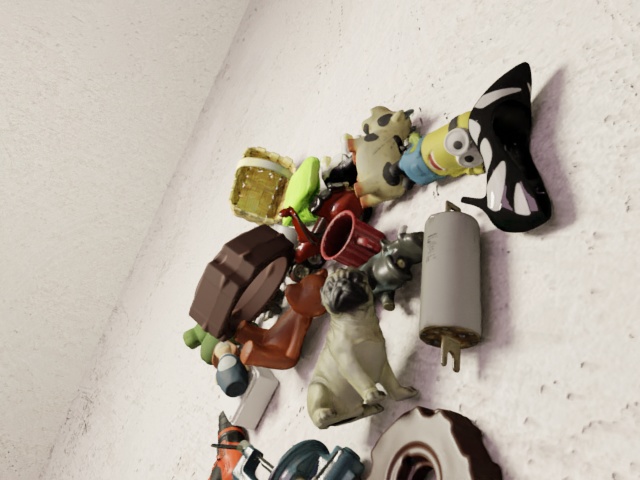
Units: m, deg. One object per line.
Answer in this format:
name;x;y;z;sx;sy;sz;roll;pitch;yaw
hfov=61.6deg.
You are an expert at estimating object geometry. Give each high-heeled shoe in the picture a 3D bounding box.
high-heeled shoe;0.266;-0.129;0.698;0.145;0.086;0.248;15;83;59

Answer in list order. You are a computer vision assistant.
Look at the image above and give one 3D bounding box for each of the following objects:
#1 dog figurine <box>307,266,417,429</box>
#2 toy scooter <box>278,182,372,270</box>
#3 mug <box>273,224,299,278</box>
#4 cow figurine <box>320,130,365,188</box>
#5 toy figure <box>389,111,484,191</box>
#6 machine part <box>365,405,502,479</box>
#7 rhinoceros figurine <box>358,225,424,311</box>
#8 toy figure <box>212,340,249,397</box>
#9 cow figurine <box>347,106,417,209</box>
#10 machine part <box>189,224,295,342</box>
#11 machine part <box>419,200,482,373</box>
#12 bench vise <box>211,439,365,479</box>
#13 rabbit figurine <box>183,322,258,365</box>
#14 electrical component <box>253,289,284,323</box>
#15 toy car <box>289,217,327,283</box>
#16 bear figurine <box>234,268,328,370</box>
dog figurine;0.026;0.151;0.753;0.172;0.121;0.191;-31;62;21
toy scooter;0.002;-0.041;0.991;0.184;0.135;0.075;-46;28;2
mug;-0.079;0.024;1.171;0.110;0.081;0.107;9;83;57
cow figurine;0.067;-0.162;1.091;0.167;0.068;0.098;-42;39;42
toy figure;0.190;-0.140;0.839;0.180;0.082;0.089;-22;49;56
machine part;0.121;0.278;0.607;0.179;0.056;0.179;-42;32;34
rhinoceros figurine;0.102;0.051;0.828;0.190;0.073;0.112;-44;9;50
toy figure;-0.176;0.239;1.043;0.155;0.064;0.057;-127;44;-57
cow figurine;0.117;-0.160;0.965;0.127;0.085;0.195;-10;62;10
machine part;-0.146;0.078;1.024;0.201;0.087;0.200;-36;-23;-56
machine part;0.170;0.050;0.701;0.079;0.079;0.243;-30;42;48
bench vise;-0.054;0.364;0.747;0.241;0.128;0.223;18;73;46
rabbit figurine;-0.214;0.222;1.196;0.159;0.121;0.170;-40;12;-2
electrical component;-0.117;0.140;1.177;0.078;0.045;0.102;-45;17;-33
toy car;-0.002;-0.003;1.087;0.202;0.053;0.089;-60;6;2
bear figurine;-0.055;0.135;0.977;0.195;0.132;0.120;-64;24;12
